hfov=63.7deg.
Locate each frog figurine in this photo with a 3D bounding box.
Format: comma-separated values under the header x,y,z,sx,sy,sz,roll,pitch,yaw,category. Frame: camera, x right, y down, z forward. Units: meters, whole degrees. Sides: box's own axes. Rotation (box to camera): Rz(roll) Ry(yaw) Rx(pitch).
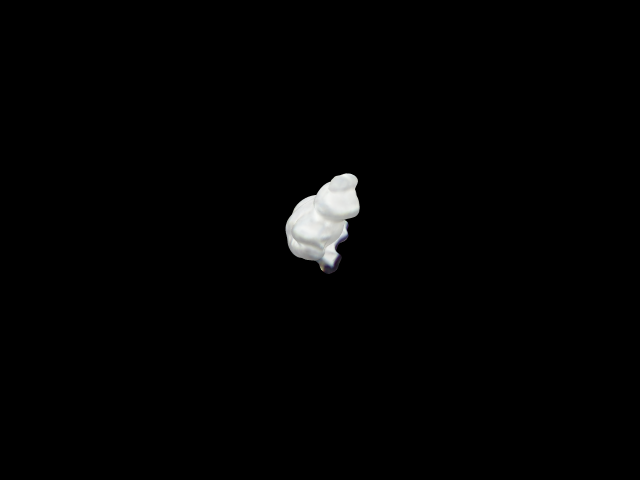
x,y,z,sx,sy,sz,roll,pitch,yaw,category
0.003,-0.043,0.850,0.123,0.155,0.140,27,55,22,frog figurine
